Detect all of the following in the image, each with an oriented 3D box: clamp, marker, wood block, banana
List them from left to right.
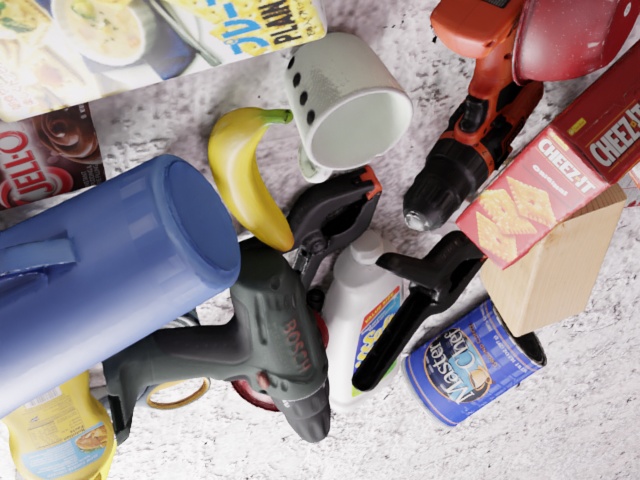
[{"bbox_3d":[-0.056,-0.050,0.859,0.037,0.070,0.198,-55,164,-24],"label":"banana"},{"bbox_3d":[-0.009,0.090,1.130,0.020,0.020,0.121,-14,146,-17],"label":"marker"},{"bbox_3d":[-0.006,0.001,0.984,0.171,0.039,0.120,-33,146,13],"label":"clamp"},{"bbox_3d":[0.104,0.055,1.063,0.209,0.036,0.165,-26,140,-47],"label":"clamp"},{"bbox_3d":[0.234,0.001,1.100,0.090,0.090,0.206,-18,147,-11],"label":"wood block"}]

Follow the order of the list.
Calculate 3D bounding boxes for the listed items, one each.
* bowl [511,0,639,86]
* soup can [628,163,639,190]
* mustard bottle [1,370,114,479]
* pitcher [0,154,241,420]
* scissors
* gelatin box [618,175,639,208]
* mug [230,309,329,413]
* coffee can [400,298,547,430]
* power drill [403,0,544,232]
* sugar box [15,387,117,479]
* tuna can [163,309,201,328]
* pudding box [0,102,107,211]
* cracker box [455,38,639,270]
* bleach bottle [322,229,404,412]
[{"bbox_3d":[0.199,-0.178,0.772,0.162,0.055,0.162,-50,156,-32],"label":"bowl"},{"bbox_3d":[0.306,-0.096,0.996,0.068,0.102,0.068,-17,147,-12],"label":"soup can"},{"bbox_3d":[-0.244,0.175,0.993,0.096,0.058,0.191,-22,124,-15],"label":"mustard bottle"},{"bbox_3d":[-0.189,0.033,0.785,0.243,0.149,0.145,-27,115,18],"label":"pitcher"},{"bbox_3d":[-0.202,0.145,1.047,0.201,0.016,0.096,-9,117,-26],"label":"scissors"},{"bbox_3d":[0.325,-0.067,1.120,0.089,0.030,0.073,-7,142,-26],"label":"gelatin box"},{"bbox_3d":[-0.051,0.112,1.078,0.117,0.093,0.082,10,133,-15],"label":"mug"},{"bbox_3d":[0.181,0.144,1.259,0.140,0.103,0.102,-38,146,20],"label":"coffee can"},{"bbox_3d":[0.119,-0.116,0.821,0.184,0.057,0.188,-53,158,-27],"label":"power drill"},{"bbox_3d":[-0.266,0.224,1.126,0.093,0.048,0.176,-6,145,-27],"label":"sugar box"},{"bbox_3d":[-0.154,0.085,0.999,0.086,0.034,0.086,-13,137,-12],"label":"tuna can"},{"bbox_3d":[-0.203,-0.072,0.745,0.090,0.039,0.113,-17,148,-13],"label":"pudding box"},{"bbox_3d":[0.219,-0.075,0.884,0.164,0.072,0.214,-42,175,-21],"label":"cracker box"},{"bbox_3d":[0.040,0.079,1.100,0.102,0.068,0.251,-33,150,-20],"label":"bleach bottle"}]
